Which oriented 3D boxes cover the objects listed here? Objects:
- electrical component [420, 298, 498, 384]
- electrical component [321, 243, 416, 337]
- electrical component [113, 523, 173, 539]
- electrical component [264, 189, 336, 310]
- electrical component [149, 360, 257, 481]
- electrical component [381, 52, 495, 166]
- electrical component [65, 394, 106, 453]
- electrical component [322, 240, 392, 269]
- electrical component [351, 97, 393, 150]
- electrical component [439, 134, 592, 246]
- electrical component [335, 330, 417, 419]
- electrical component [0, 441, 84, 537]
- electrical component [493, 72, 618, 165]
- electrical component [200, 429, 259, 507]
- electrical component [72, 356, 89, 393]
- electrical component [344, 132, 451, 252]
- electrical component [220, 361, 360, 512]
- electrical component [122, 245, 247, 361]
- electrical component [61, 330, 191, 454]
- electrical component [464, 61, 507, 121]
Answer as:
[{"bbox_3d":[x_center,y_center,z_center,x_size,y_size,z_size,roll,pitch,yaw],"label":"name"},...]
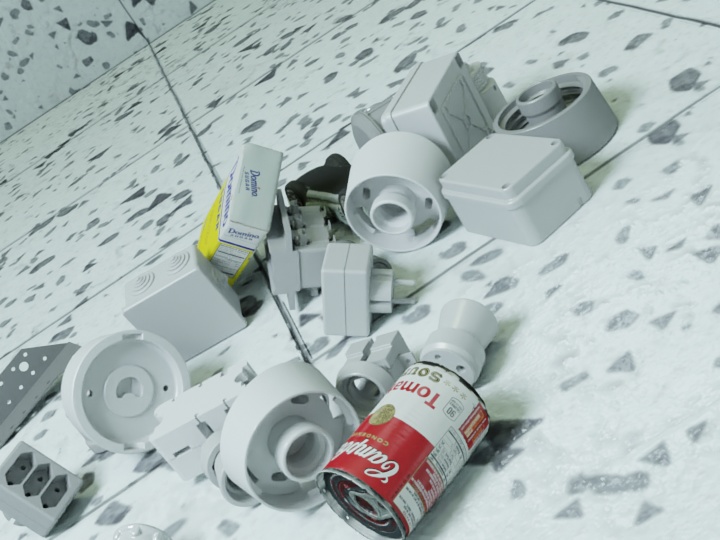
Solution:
[{"bbox_3d":[0.071,0.054,0.778,0.045,0.045,0.055,-14,31,36],"label":"electrical component"},{"bbox_3d":[0.009,0.017,0.908,0.077,0.065,0.047,2,32,5],"label":"electrical component"},{"bbox_3d":[-0.160,0.215,0.765,0.048,0.048,0.062,-21,34,26],"label":"electrical component"},{"bbox_3d":[-0.060,-0.023,1.051,0.063,0.078,0.121,-5,24,-7],"label":"electrical component"},{"bbox_3d":[-0.114,0.124,0.861,0.089,0.055,0.050,-29,25,11],"label":"electrical component"},{"bbox_3d":[0.081,-0.137,1.043,0.056,0.108,0.108,-13,31,32],"label":"electrical component"},{"bbox_3d":[-0.247,0.141,1.003,0.040,0.046,0.040,-27,25,14],"label":"electrical component"},{"bbox_3d":[0.000,0.000,0.972,0.044,0.044,0.065,-41,30,-17],"label":"electrical component"},{"bbox_3d":[0.030,-0.141,1.150,0.051,0.080,0.080,-33,24,-12],"label":"electrical component"},{"bbox_3d":[0.131,-0.072,0.923,0.078,0.057,0.113,-41,25,-16],"label":"electrical component"},{"bbox_3d":[0.010,0.079,0.806,0.066,0.048,0.055,-18,20,30],"label":"electrical component"},{"bbox_3d":[-0.290,0.199,0.937,0.076,0.066,0.047,-51,7,45],"label":"electrical component"},{"bbox_3d":[0.175,-0.140,0.990,0.108,0.060,0.108,-27,25,13],"label":"electrical component"},{"bbox_3d":[-0.092,0.147,0.806,0.045,0.045,0.055,-40,25,-13],"label":"electrical component"},{"bbox_3d":[-0.248,0.102,1.057,0.081,0.063,0.042,-6,35,46],"label":"electrical component"},{"bbox_3d":[0.035,-0.068,0.985,0.099,0.099,0.064,-19,34,29],"label":"electrical component"},{"bbox_3d":[-0.049,0.116,0.751,0.099,0.099,0.064,-40,31,-14],"label":"electrical component"},{"bbox_3d":[-0.172,0.034,1.050,0.100,0.099,0.048,-30,37,9],"label":"electrical component"},{"bbox_3d":[-0.213,0.107,0.959,0.108,0.108,0.060,-46,21,-25],"label":"electrical component"},{"bbox_3d":[0.122,-0.176,1.098,0.043,0.081,0.043,-27,25,14],"label":"electrical component"}]
